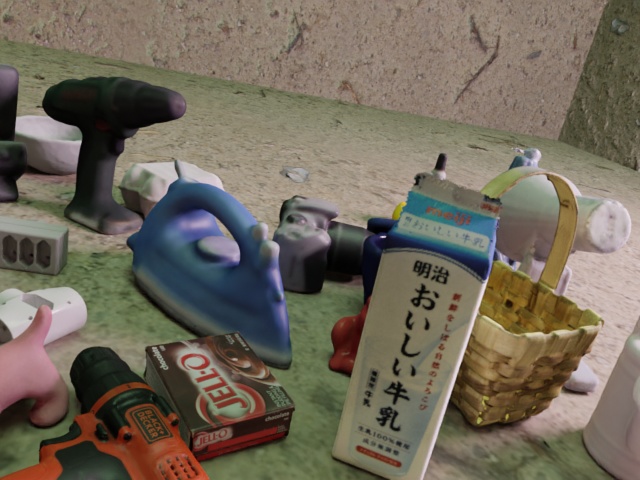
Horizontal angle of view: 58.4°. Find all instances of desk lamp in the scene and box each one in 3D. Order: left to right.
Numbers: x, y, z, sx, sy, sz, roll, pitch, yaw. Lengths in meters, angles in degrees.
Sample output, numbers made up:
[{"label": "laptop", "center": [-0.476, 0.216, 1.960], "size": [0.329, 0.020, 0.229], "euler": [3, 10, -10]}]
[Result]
[{"label": "desk lamp", "center": [0.278, 0.034, 0.688], "size": [0.118, 0.213, 0.203], "euler": [8, 21, -11]}]

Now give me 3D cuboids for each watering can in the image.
[{"label": "watering can", "center": [0.316, 0.124, 0.503], "size": [0.100, 0.194, 0.173], "euler": [19, 21, 17]}]

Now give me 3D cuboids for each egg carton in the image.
[{"label": "egg carton", "center": [-0.229, -0.077, 0.893], "size": [0.107, 0.069, 0.151], "euler": [26, 24, 32]}]

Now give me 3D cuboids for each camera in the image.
[{"label": "camera", "center": [0.007, 0.003, 0.775], "size": [0.137, 0.101, 0.143], "euler": [12, 20, -2]}]

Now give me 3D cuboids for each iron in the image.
[{"label": "iron", "center": [-0.104, 0.014, 0.621], "size": [0.119, 0.141, 0.257], "euler": [-9, 30, -45]}]

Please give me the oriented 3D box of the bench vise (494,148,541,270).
[{"label": "bench vise", "center": [0.262, -0.016, 0.803], "size": [0.121, 0.220, 0.208], "euler": [17, 21, 12]}]

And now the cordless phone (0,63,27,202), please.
[{"label": "cordless phone", "center": [-0.473, -0.147, 0.767], "size": [0.093, 0.185, 0.148], "euler": [25, 24, 30]}]

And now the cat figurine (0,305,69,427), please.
[{"label": "cat figurine", "center": [-0.236, 0.085, 0.390], "size": [0.067, 0.118, 0.128], "euler": [22, 22, 24]}]

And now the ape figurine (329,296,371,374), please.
[{"label": "ape figurine", "center": [0.055, 0.092, 0.581], "size": [0.076, 0.092, 0.077], "euler": [-5, 27, -40]}]

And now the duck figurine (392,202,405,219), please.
[{"label": "duck figurine", "center": [0.184, -0.054, 1.052], "size": [0.078, 0.086, 0.104], "euler": [-6, 27, -41]}]

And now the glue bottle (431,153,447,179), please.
[{"label": "glue bottle", "center": [0.178, -0.056, 0.928], "size": [0.037, 0.173, 0.078], "euler": [0, 23, -29]}]

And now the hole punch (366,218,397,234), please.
[{"label": "hole punch", "center": [0.114, 0.004, 0.849], "size": [0.108, 0.091, 0.101], "euler": [15, 20, 6]}]

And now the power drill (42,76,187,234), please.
[{"label": "power drill", "center": [-0.282, -0.121, 0.776], "size": [0.229, 0.208, 0.076], "euler": [21, 22, 22]}]

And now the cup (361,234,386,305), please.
[{"label": "cup", "center": [0.087, 0.055, 0.694], "size": [0.091, 0.095, 0.118], "euler": [14, 20, 5]}]

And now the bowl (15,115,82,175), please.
[{"label": "bowl", "center": [-0.439, -0.154, 0.963], "size": [0.167, 0.075, 0.167], "euler": [11, 20, -4]}]
